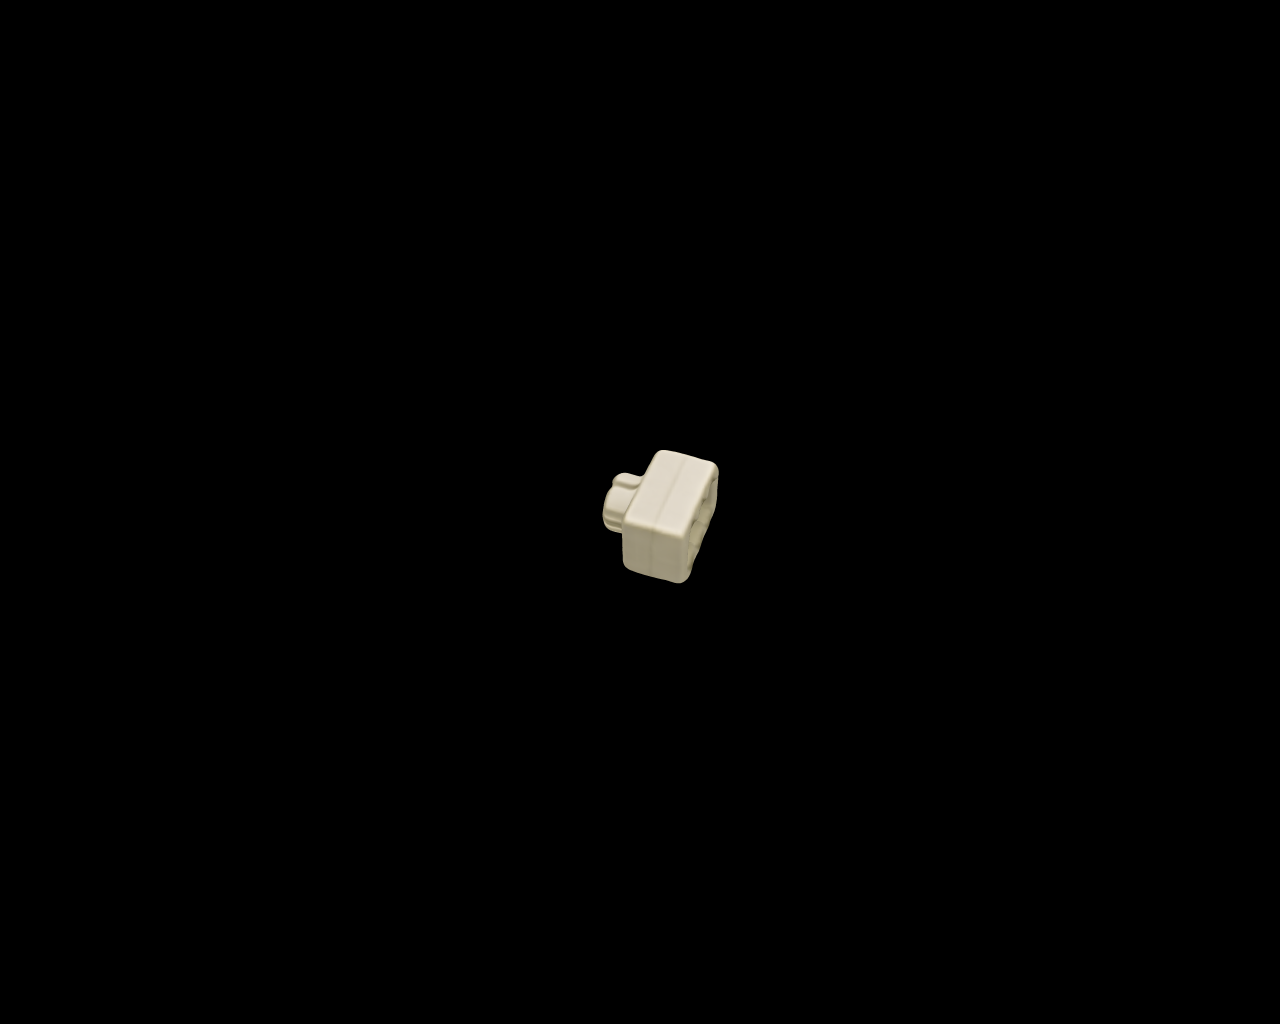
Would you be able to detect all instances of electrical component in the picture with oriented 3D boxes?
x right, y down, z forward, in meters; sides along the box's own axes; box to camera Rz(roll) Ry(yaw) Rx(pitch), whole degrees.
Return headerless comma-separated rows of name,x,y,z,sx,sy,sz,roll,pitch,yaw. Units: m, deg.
electrical component,0.001,-0.003,0.650,0.077,0.066,0.047,16,-39,13
